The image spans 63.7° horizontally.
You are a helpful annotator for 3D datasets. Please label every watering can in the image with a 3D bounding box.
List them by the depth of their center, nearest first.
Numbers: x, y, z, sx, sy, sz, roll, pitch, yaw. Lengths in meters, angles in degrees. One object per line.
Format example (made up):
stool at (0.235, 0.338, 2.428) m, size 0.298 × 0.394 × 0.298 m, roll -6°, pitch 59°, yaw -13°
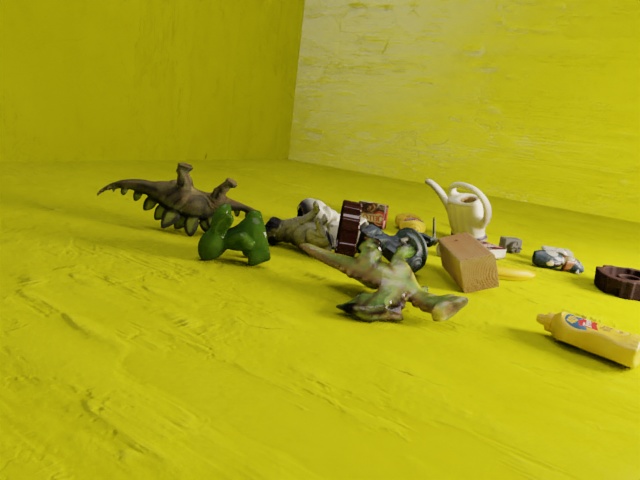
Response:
watering can at (0.503, -0.109, 1.874) m, size 0.104 × 0.221 × 0.351 m, roll -17°, pitch 20°, yaw -19°

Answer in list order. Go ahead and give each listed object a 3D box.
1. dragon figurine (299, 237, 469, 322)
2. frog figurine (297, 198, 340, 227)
dragon figurine at (0.109, 0.093, 1.111) m, size 0.411 × 0.120 × 0.246 m, roll 9°, pitch 21°, yaw 16°
frog figurine at (0.005, -0.088, 1.753) m, size 0.160 × 0.123 × 0.136 m, roll -12°, pitch 0°, yaw -23°
